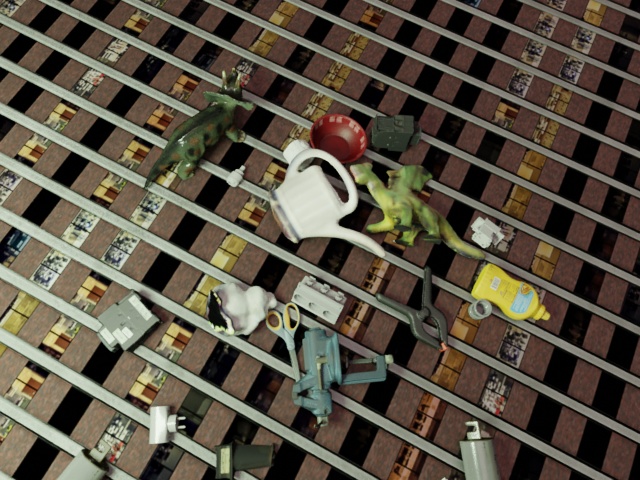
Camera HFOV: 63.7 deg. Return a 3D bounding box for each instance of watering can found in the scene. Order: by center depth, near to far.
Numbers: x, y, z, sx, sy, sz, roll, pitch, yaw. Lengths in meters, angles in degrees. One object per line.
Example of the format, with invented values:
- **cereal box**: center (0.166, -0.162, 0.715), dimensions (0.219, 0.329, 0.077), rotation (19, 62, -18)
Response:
- **watering can**: center (0.004, -0.066, 1.315), dimensions (0.224, 0.103, 0.351), rotation (-30, 77, 5)

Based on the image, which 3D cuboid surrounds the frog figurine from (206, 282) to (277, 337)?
- **frog figurine**: center (-0.192, 0.161, 1.262), dimensions (0.161, 0.120, 0.139), rotation (-18, 59, -46)

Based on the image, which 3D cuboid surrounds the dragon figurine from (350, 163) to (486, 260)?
- **dragon figurine**: center (0.260, -0.102, 1.369), dimensions (0.409, 0.120, 0.247), rotation (17, 64, -13)
